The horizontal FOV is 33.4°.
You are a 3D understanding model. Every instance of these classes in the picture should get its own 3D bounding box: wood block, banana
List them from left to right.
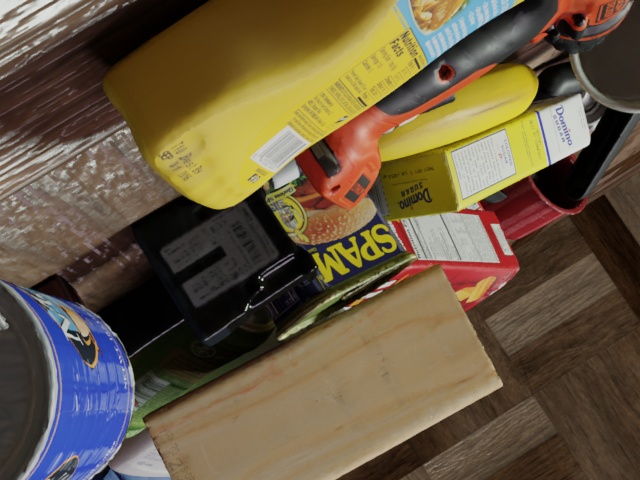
[{"bbox_3d":[-0.002,0.105,0.688,0.206,0.090,0.091,-27,175,-10],"label":"wood block"},{"bbox_3d":[0.085,-0.084,0.664,0.197,0.037,0.070,-22,-165,-36],"label":"banana"}]

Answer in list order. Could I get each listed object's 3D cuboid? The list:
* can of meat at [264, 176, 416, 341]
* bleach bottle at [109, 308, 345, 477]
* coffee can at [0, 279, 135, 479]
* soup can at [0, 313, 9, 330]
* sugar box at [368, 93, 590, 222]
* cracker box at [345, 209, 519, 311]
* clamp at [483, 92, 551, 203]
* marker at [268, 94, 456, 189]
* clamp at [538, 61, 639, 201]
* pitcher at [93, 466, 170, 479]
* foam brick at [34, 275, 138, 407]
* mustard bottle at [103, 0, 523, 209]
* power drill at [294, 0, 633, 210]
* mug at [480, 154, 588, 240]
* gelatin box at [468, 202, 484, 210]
[{"bbox_3d":[-0.004,0.001,0.649,0.101,0.084,0.058,-24,167,-42],"label":"can of meat"},{"bbox_3d":[-0.064,0.115,0.834,0.102,0.068,0.251,11,146,-45],"label":"bleach bottle"},{"bbox_3d":[-0.147,0.068,0.470,0.103,0.103,0.140,-32,171,-2],"label":"coffee can"},{"bbox_3d":[-0.153,0.021,0.310,0.102,0.068,0.068,-29,170,-15],"label":"soup can"},{"bbox_3d":[0.103,-0.056,0.731,0.094,0.048,0.175,-7,-170,45],"label":"sugar box"},{"bbox_3d":[0.046,0.040,0.915,0.213,0.072,0.164,2,147,-48],"label":"cracker box"},{"bbox_3d":[0.122,-0.056,0.879,0.171,0.039,0.120,-23,144,-32],"label":"clamp"},{"bbox_3d":[0.024,-0.062,0.591,0.121,0.020,0.020,-27,170,-11],"label":"marker"},{"bbox_3d":[0.262,-0.130,0.863,0.210,0.036,0.164,-36,145,-10],"label":"clamp"},{"bbox_3d":[-0.218,0.234,1.042,0.149,0.145,0.243,14,143,-39],"label":"pitcher"},{"bbox_3d":[-0.140,0.068,0.572,0.051,0.078,0.053,-29,170,-8],"label":"foam brick"},{"bbox_3d":[0.024,-0.085,0.367,0.192,0.058,0.096,-33,167,8],"label":"mustard bottle"},{"bbox_3d":[0.071,-0.089,0.523,0.188,0.057,0.184,-35,170,7],"label":"power drill"},{"bbox_3d":[0.199,-0.053,1.071,0.117,0.093,0.082,9,151,-36],"label":"mug"},{"bbox_3d":[0.120,-0.011,1.042,0.089,0.073,0.030,-30,171,-20],"label":"gelatin box"}]
